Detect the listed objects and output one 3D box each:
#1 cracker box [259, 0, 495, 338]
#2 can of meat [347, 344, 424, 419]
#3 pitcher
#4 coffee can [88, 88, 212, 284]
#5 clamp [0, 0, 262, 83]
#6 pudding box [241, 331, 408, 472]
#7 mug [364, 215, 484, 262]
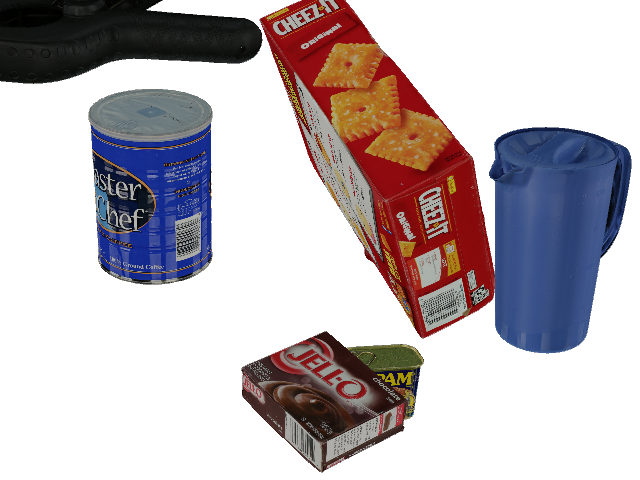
[{"bbox_3d":[0.044,-0.060,0.781,0.072,0.214,0.164,-26,-40,-5],"label":"cracker box"},{"bbox_3d":[0.075,0.184,1.363,0.102,0.084,0.057,-1,24,-16],"label":"can of meat"},{"bbox_3d":[0.268,-0.001,1.216,0.149,0.243,0.144,6,27,15],"label":"pitcher"},{"bbox_3d":[-0.144,-0.048,0.923,0.103,0.140,0.103,2,29,-1],"label":"coffee can"},{"bbox_3d":[-0.131,-0.124,0.597,0.171,0.039,0.120,-9,31,-24],"label":"clamp"},{"bbox_3d":[0.002,0.130,0.877,0.089,0.039,0.114,-21,42,-31],"label":"pudding box"},{"bbox_3d":[0.098,-0.016,1.016,0.117,0.081,0.093,10,12,14],"label":"mug"}]
